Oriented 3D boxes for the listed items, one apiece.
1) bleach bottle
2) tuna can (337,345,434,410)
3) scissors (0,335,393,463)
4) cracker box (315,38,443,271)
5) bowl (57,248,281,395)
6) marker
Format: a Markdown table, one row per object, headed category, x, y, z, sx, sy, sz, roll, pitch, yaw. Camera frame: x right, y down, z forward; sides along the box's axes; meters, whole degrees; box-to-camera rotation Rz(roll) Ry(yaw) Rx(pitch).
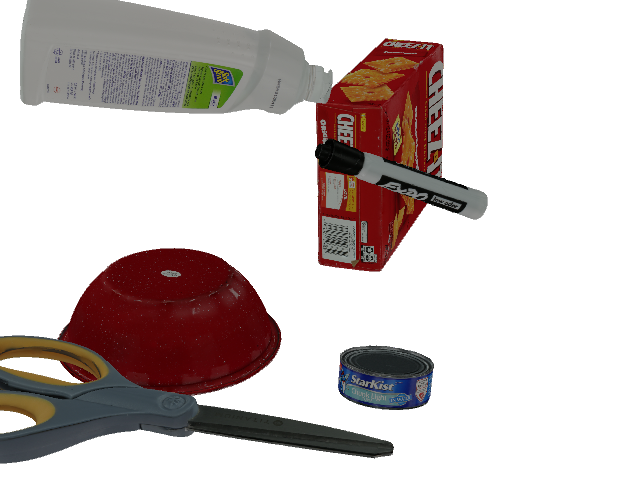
| category | x | y | z | sx | sy | sz | roll | pitch | yaw |
| --- | --- | --- | --- | --- | --- | --- | --- | --- | --- |
| bleach bottle | -0.117 | -0.142 | 0.884 | 0.250 | 0.068 | 0.103 | 8 | -32 | -11 |
| tuna can | 0.059 | 0.124 | 0.967 | 0.086 | 0.034 | 0.086 | 5 | 11 | -1 |
| scissors | -0.079 | 0.081 | 0.454 | 0.202 | 0.016 | 0.096 | 14 | 28 | 25 |
| cracker box | 0.063 | -0.089 | 1.039 | 0.072 | 0.164 | 0.213 | 9 | 28 | 19 |
| bowl | -0.108 | 0.048 | 0.763 | 0.162 | 0.055 | 0.162 | 1 | 23 | -1 |
| marker | 0.051 | -0.038 | 0.661 | 0.121 | 0.020 | 0.020 | 17 | -8 | -26 |
